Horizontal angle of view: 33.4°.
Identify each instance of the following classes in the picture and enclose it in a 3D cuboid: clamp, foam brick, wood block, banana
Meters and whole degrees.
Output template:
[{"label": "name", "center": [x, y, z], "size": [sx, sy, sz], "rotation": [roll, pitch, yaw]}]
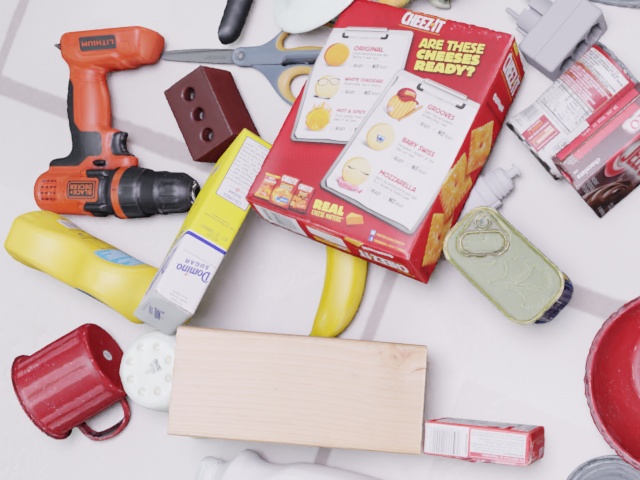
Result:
[{"label": "clamp", "center": [-0.079, -0.286, 1.046], "size": [0.120, 0.039, 0.171], "rotation": [39, 91, 19]}, {"label": "foam brick", "center": [-0.103, -0.118, 1.019], "size": [0.053, 0.051, 0.078], "rotation": [-30, 78, 25]}, {"label": "wood block", "center": [-0.018, 0.126, 0.906], "size": [0.206, 0.090, 0.091], "rotation": [4, 84, 1]}, {"label": "banana", "center": [0.011, 0.005, 0.974], "size": [0.070, 0.037, 0.198], "rotation": [1, 83, 20]}]

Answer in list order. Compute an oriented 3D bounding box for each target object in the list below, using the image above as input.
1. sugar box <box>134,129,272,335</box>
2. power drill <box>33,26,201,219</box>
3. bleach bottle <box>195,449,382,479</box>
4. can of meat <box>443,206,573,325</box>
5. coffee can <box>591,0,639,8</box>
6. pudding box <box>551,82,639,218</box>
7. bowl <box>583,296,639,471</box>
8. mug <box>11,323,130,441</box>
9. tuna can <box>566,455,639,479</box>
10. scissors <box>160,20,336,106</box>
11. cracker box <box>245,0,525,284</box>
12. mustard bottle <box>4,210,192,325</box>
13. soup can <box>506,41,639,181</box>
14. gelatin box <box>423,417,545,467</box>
[{"label": "sugar box", "center": [-0.102, -0.007, 0.954], "size": [0.048, 0.093, 0.176], "rotation": [33, 65, -9]}, {"label": "power drill", "center": [-0.198, -0.114, 1.057], "size": [0.185, 0.057, 0.187], "rotation": [1, 85, 22]}, {"label": "bleach bottle", "center": [0.004, 0.237, 0.932], "size": [0.251, 0.068, 0.102], "rotation": [17, 96, 24]}, {"label": "can of meat", "center": [0.160, 0.024, 0.889], "size": [0.102, 0.083, 0.057], "rotation": [45, 100, 20]}, {"label": "coffee can", "center": [0.254, -0.277, 0.881], "size": [0.103, 0.102, 0.140], "rotation": [16, 89, 22]}, {"label": "pudding box", "center": [0.239, -0.069, 0.854], "size": [0.090, 0.113, 0.039], "rotation": [-41, 68, 11]}, {"label": "bowl", "center": [0.287, 0.106, 0.826], "size": [0.162, 0.055, 0.162], "rotation": [-4, 71, 13]}, {"label": "mug", "center": [-0.229, 0.142, 1.028], "size": [0.081, 0.093, 0.117], "rotation": [-31, 103, 9]}, {"label": "tuna can", "center": [0.238, 0.216, 0.860], "size": [0.086, 0.033, 0.086], "rotation": [-3, 82, 21]}, {"label": "scissors", "center": [-0.066, -0.161, 1.037], "size": [0.202, 0.016, 0.096], "rotation": [-11, 82, 23]}, {"label": "cracker box", "center": [0.059, -0.089, 0.922], "size": [0.164, 0.072, 0.213], "rotation": [20, 76, 27]}, {"label": "mustard bottle", "center": [-0.202, 0.033, 1.020], "size": [0.192, 0.096, 0.058], "rotation": [25, 91, 22]}, {"label": "soup can", "center": [0.215, -0.107, 0.893], "size": [0.102, 0.068, 0.068], "rotation": [-42, 71, 12]}, {"label": "gelatin box", "center": [0.137, 0.167, 0.885], "size": [0.089, 0.073, 0.030], "rotation": [3, 85, 20]}]
